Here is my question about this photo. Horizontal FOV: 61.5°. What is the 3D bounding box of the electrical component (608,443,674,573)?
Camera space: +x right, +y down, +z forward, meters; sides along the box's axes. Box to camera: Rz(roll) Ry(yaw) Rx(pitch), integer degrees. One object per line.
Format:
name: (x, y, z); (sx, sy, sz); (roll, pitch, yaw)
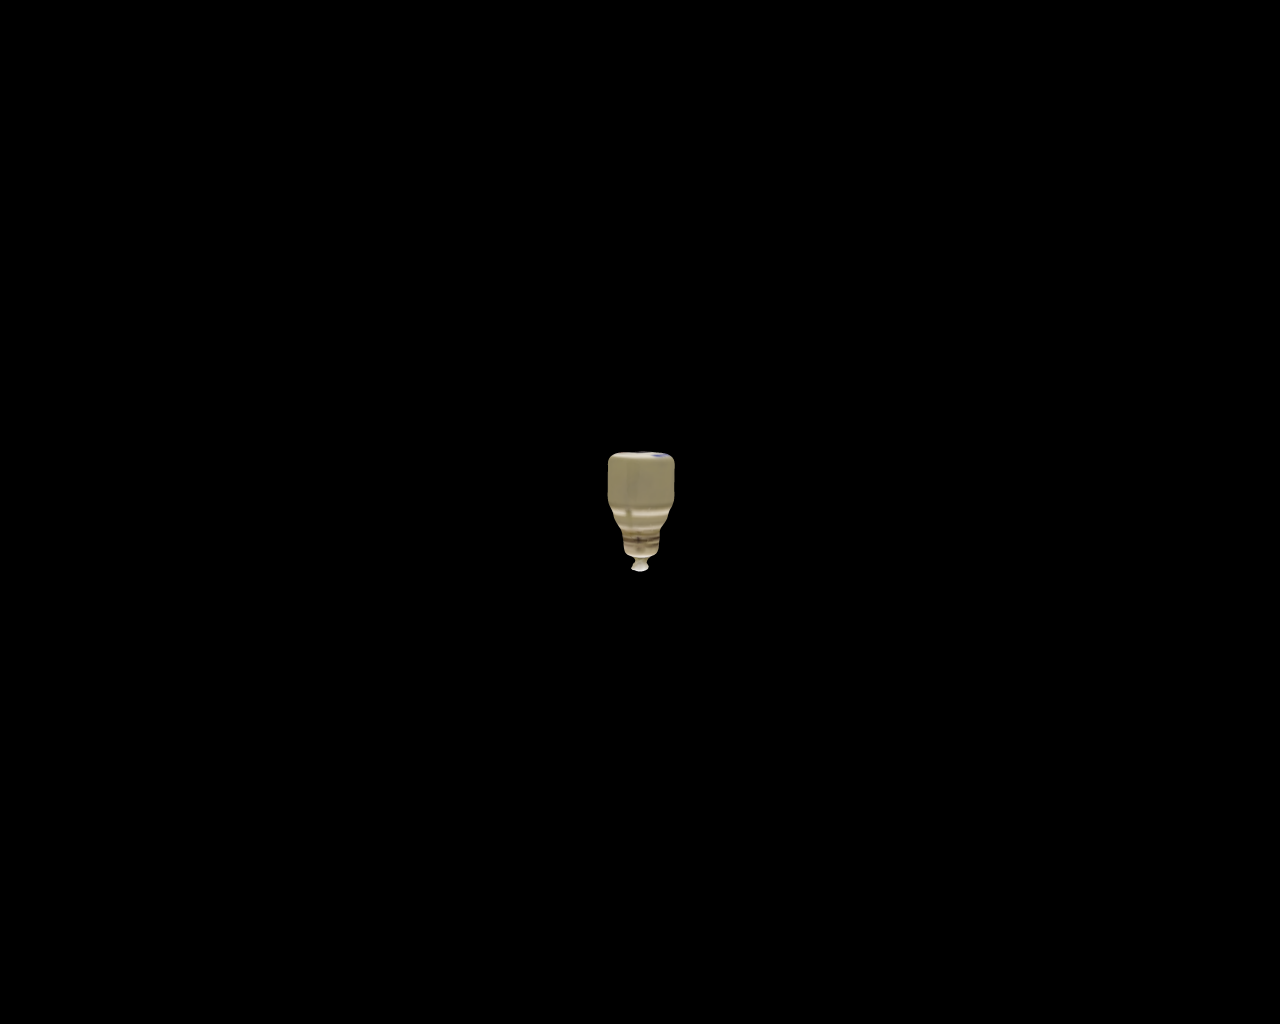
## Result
electrical component: (0.001, -0.003, 0.650); (0.040, 0.078, 0.040); (0, 7, 0)
